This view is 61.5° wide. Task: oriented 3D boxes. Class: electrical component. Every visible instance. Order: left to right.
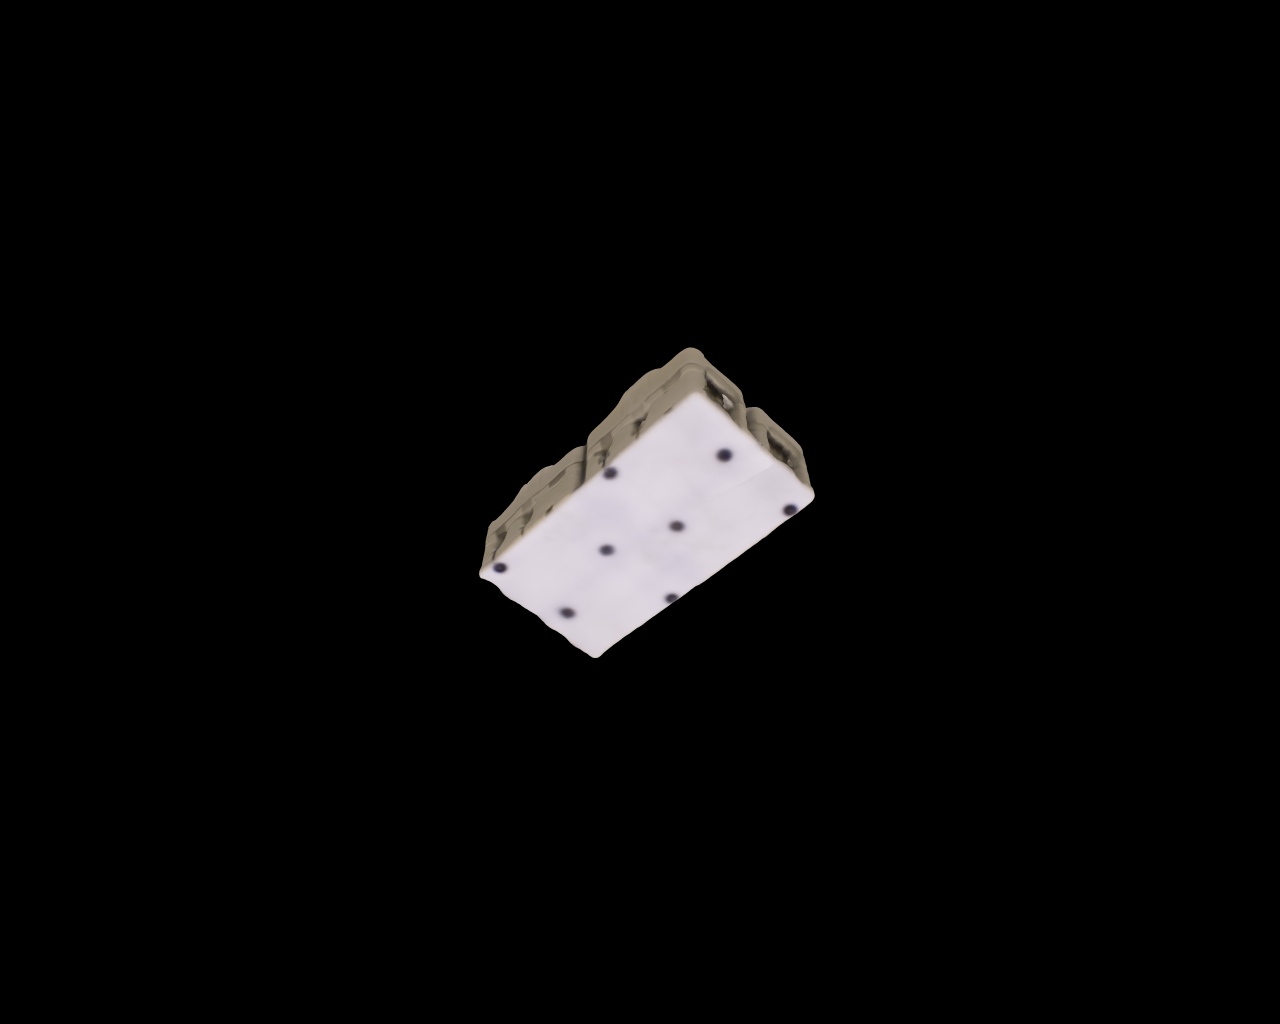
[{"bbox_3d":[0.001,-0.003,0.650,0.105,0.060,0.186,39,-62,-25],"label":"electrical component"}]
